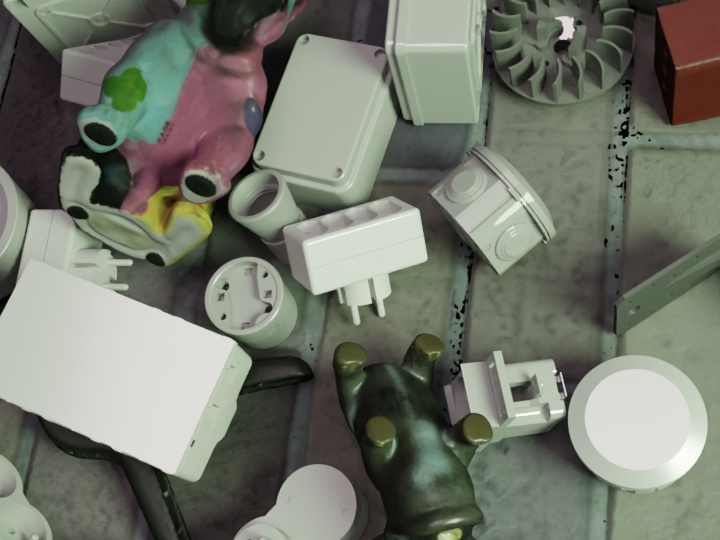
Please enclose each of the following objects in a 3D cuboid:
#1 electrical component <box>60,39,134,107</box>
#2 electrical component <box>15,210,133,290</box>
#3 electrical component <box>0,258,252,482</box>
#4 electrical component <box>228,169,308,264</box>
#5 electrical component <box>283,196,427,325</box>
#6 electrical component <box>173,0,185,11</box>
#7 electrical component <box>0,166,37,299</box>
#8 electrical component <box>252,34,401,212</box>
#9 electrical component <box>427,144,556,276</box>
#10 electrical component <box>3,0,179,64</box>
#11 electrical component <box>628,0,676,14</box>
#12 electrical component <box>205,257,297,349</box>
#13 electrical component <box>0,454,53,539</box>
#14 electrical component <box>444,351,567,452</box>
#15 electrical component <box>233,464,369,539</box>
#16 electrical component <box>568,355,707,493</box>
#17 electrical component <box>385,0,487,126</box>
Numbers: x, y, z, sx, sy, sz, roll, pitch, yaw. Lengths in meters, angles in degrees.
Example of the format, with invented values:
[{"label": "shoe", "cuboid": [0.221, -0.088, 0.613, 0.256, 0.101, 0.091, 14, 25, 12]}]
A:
[{"label": "electrical component", "cuboid": [-0.183, -0.130, 0.815, 0.047, 0.083, 0.075, 17, 113, 18]}, {"label": "electrical component", "cuboid": [-0.201, 0.003, 0.779, 0.076, 0.047, 0.083, 1, 70, 13]}, {"label": "electrical component", "cuboid": [-0.158, 0.066, 0.695, 0.150, 0.061, 0.089, 21, 77, 13]}, {"label": "electrical component", "cuboid": [-0.057, -0.034, 0.748, 0.044, 0.065, 0.044, -15, 51, 20]}, {"label": "electrical component", "cuboid": [0.000, 0.000, 0.727, 0.083, 0.047, 0.075, -17, 110, -16]}, {"label": "electrical component", "cuboid": [-0.096, -0.224, 0.831, 0.095, 0.059, 0.054, -45, 67, -6]}, {"label": "electrical component", "cuboid": [-0.290, -0.025, 0.803, 0.108, 0.060, 0.108, -4, 69, 12]}, {"label": "electrical component", "cuboid": [-0.022, -0.105, 0.771, 0.078, 0.057, 0.113, 14, 74, 18]}, {"label": "electrical component", "cuboid": [0.087, -0.040, 0.711, 0.051, 0.080, 0.080, -41, 67, 2]}, {"label": "electrical component", "cuboid": [-0.204, -0.214, 0.827, 0.109, 0.108, 0.056, -17, 70, 7]}, {"label": "electrical component", "cuboid": [0.222, -0.231, 0.757, 0.099, 0.064, 0.099, -4, 69, 12]}, {"label": "electrical component", "cuboid": [-0.073, 0.025, 0.741, 0.055, 0.047, 0.055, -4, 69, 12]}, {"label": "electrical component", "cuboid": [-0.247, 0.194, 0.718, 0.073, 0.052, 0.138, -48, 65, 18]}, {"label": "electrical component", "cuboid": [0.091, 0.082, 0.671, 0.064, 0.081, 0.042, -4, 68, -12]}, {"label": "electrical component", "cuboid": [-0.057, 0.178, 0.666, 0.052, 0.073, 0.138, 41, 84, 23]}, {"label": "electrical component", "cuboid": [0.169, 0.096, 0.656, 0.080, 0.051, 0.080, -4, 69, 12]}, {"label": "electrical component", "cuboid": [0.056, -0.172, 0.750, 0.056, 0.108, 0.108, 2, 71, 11]}]
